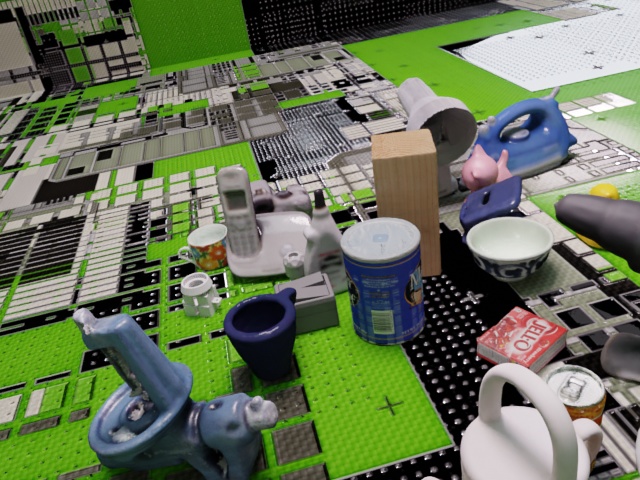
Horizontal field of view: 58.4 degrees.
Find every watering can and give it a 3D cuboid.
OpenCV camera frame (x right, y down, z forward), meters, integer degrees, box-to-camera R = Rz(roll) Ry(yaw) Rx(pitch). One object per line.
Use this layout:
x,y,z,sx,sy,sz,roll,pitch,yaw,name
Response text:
0.161,0.190,0.468,0.100,0.194,0.173,20,41,40,watering can

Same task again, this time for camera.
-0.093,-0.068,1.063,0.143,0.101,0.136,-14,31,-7,camera

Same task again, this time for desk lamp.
0.197,-0.181,1.060,0.118,0.214,0.203,-14,31,-8,desk lamp

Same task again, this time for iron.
0.376,-0.203,1.118,0.259,0.142,0.118,-22,33,-20,iron

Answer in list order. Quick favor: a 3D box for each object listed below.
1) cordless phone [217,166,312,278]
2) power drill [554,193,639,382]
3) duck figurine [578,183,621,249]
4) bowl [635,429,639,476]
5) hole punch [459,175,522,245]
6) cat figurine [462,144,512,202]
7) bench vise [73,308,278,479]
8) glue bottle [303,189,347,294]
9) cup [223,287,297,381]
-0.088,-0.034,0.920,0.147,0.185,0.094,-7,31,4,cordless phone
0.365,0.058,0.618,0.228,0.209,0.076,11,37,31,power drill
0.440,-0.044,0.888,0.077,0.086,0.104,-3,31,11,duck figurine
0.356,0.218,0.485,0.167,0.075,0.167,-7,31,4,bowl
0.281,-0.051,0.939,0.101,0.091,0.109,2,33,19,hole punch
0.298,-0.118,1.020,0.128,0.118,0.067,-30,36,-30,cat figurine
-0.153,0.152,0.592,0.207,0.220,0.121,-11,31,-3,bench vise
0.008,0.003,0.844,0.078,0.173,0.037,-18,31,-13,glue bottle
-0.063,0.124,0.738,0.091,0.095,0.118,11,36,31,cup
